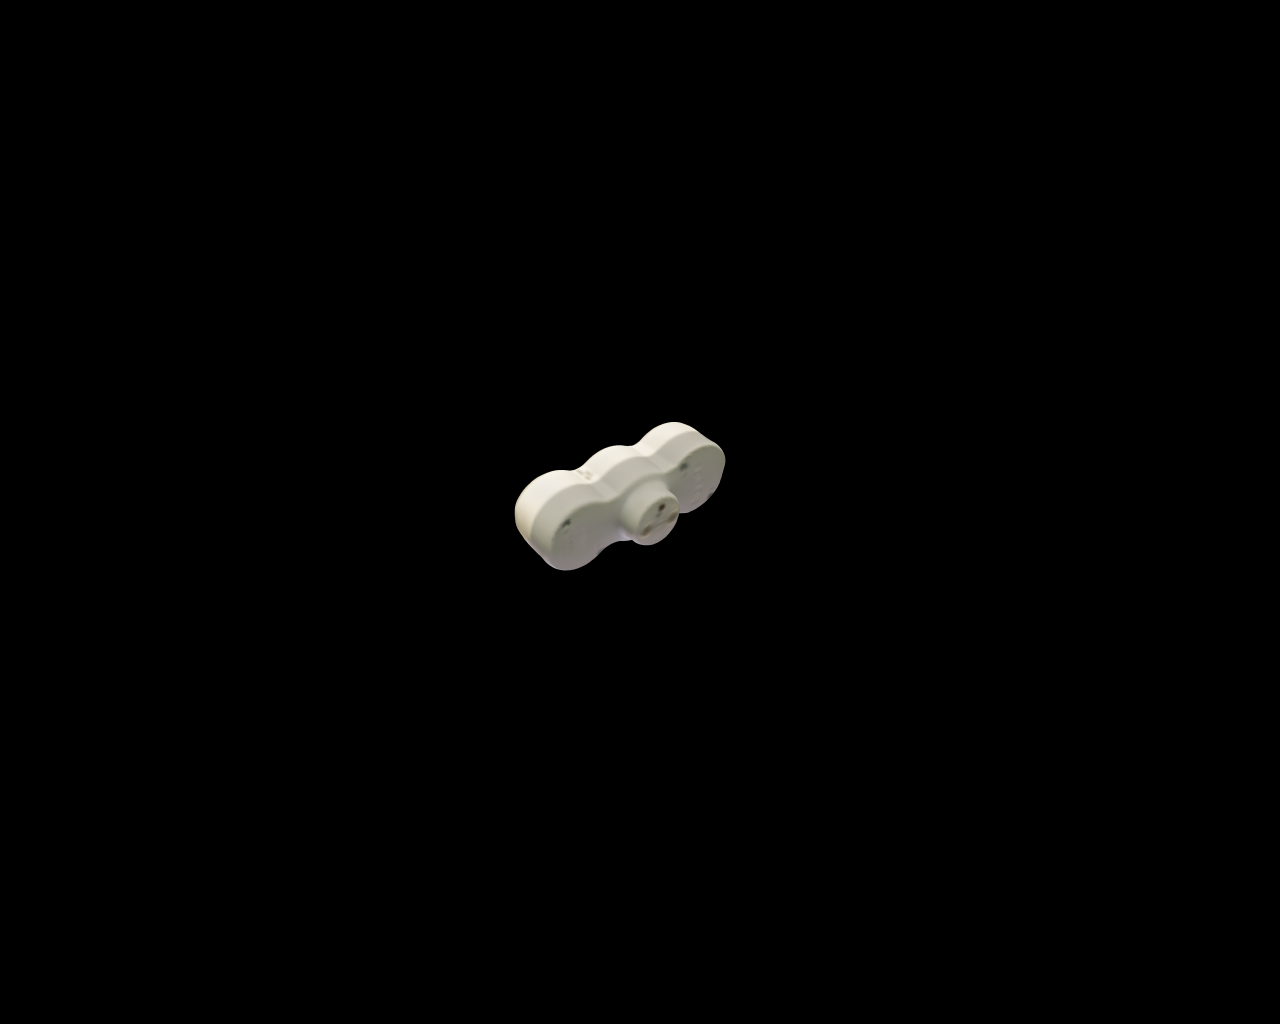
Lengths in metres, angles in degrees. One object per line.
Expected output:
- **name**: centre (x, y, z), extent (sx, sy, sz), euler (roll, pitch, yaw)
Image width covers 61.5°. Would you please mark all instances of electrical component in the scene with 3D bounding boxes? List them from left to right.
- **electrical component**: centre (0.001, -0.003, 0.650), extent (0.138, 0.052, 0.074), euler (-26, 46, -28)
